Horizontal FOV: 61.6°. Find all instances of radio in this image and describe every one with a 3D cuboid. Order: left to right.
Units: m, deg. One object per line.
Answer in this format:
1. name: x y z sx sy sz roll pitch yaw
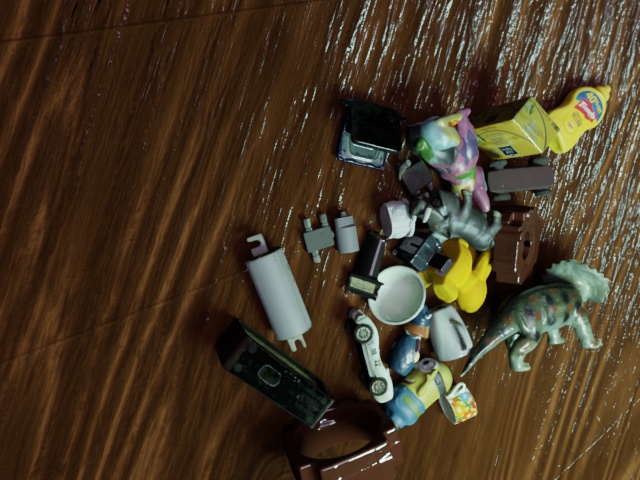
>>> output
1. radio: -0.085 0.251 1.016 0.229 0.131 0.073 38 85 -15

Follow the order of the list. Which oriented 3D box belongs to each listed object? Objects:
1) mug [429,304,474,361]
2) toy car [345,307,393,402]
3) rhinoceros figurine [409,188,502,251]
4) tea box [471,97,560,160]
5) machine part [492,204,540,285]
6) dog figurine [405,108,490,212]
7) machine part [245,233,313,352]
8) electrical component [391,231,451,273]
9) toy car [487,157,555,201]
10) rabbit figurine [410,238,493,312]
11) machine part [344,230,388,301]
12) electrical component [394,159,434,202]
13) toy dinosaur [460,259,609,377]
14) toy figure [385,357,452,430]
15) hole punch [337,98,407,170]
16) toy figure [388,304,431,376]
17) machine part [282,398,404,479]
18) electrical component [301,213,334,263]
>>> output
1. mug: 0.272 0.191 1.131 0.081 0.109 0.107 -22 89 -14
2. toy car: 0.101 0.233 1.098 0.056 0.073 0.201 -17 98 -11
3. rhinoceros figurine: 0.261 -0.042 1.048 0.190 0.073 0.112 24 90 -17
4. tea box: 0.388 -0.224 1.100 0.098 0.170 0.068 42 80 -13
5. machine part: 0.420 0.010 1.138 0.179 0.056 0.179 -16 110 -52
6. dog figurine: 0.269 -0.147 1.086 0.191 0.109 0.219 -31 106 -49
7. machine part: -0.079 0.102 1.036 0.079 0.079 0.243 -22 99 -14
8. electrical component: 0.208 0.026 1.088 0.047 0.119 0.075 38 89 -29
9. toy car: 0.432 -0.132 1.167 0.202 0.053 0.089 -9 95 -28
10. rabbit figurine: 0.296 0.077 1.139 0.173 0.122 0.162 47 71 -28
11. machine part: 0.100 0.049 1.091 0.084 0.039 0.138 13 86 18
12. electrical component: 0.198 -0.124 1.116 0.078 0.045 0.102 -28 101 -11
13. toy dinosaur: 0.460 0.152 1.133 0.405 0.131 0.192 -13 94 -24
14. toy figure: 0.200 0.325 1.130 0.180 0.082 0.089 -46 123 -16
15. hole punch: 0.096 -0.208 1.071 0.142 0.092 0.116 10 63 -14
16. toy figure: 0.191 0.206 1.128 0.064 0.057 0.154 25 87 17
17. machine part: 0.041 0.397 1.025 0.201 0.201 0.087 -17 100 -15
18. electrical component: -0.002 -0.003 1.079 0.063 0.021 0.094 -16 97 -15
